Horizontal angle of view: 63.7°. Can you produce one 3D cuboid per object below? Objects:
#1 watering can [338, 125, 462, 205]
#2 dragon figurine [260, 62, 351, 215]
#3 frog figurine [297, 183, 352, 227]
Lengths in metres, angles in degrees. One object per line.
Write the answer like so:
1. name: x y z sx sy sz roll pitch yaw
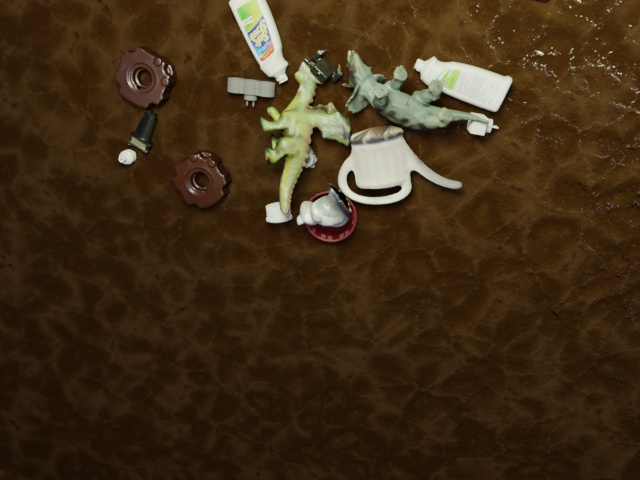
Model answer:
1. watering can: 0.216 -0.216 1.464 0.347 0.221 0.105 -7 18 13
2. dragon figurine: -0.032 -0.290 1.448 0.242 0.410 0.122 -11 1 8
3. frog figurine: 0.004 -0.074 1.470 0.158 0.123 0.138 -35 -6 17
